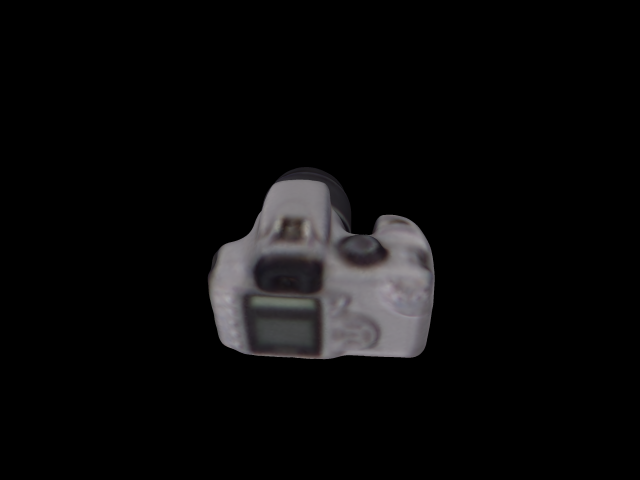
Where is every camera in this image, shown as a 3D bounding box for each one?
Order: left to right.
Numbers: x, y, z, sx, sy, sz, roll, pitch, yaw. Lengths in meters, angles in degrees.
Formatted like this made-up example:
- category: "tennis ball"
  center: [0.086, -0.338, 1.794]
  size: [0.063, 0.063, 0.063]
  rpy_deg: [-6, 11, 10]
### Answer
- category: "camera"
  center: [0.004, 0.001, 0.400]
  size: [0.143, 0.101, 0.137]
  rpy_deg: [2, 40, 2]
